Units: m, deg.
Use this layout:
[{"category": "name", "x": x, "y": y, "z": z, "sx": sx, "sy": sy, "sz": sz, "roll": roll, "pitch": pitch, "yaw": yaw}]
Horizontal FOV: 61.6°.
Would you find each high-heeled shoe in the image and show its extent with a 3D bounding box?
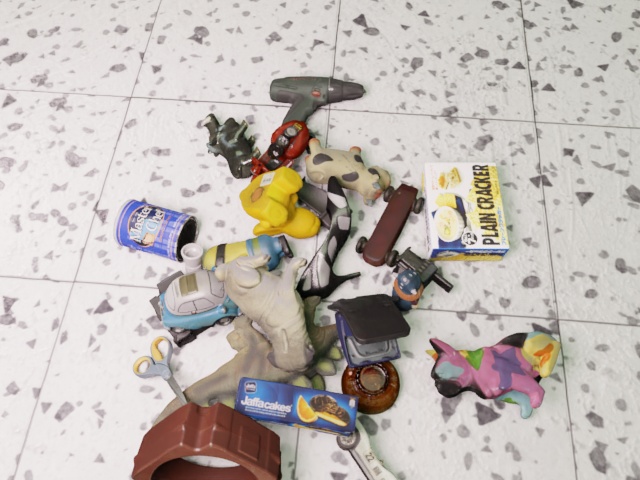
[{"category": "high-heeled shoe", "x": -0.002, "y": -0.003, "z": 1.107, "sx": 0.145, "sy": 0.086, "sz": 0.248, "roll": -11, "pitch": 79, "yaw": -6}]

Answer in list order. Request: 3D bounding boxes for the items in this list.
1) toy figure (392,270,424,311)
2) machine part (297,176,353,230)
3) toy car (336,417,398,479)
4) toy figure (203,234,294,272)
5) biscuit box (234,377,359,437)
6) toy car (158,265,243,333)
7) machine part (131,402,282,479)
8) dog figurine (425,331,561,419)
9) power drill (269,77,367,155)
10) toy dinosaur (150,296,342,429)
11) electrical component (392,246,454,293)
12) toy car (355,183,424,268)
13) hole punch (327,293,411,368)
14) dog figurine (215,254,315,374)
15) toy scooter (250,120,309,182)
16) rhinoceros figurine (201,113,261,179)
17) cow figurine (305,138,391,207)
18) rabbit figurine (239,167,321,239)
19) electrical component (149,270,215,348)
[{"category": "toy figure", "x": 0.167, "y": 0.093, "z": 1.033, "sx": 0.064, "sy": 0.154, "sz": 0.058, "roll": 19, "pitch": 67, "yaw": 11}, {"category": "machine part", "x": -0.002, "y": -0.080, "z": 1.187, "sx": 0.139, "sy": 0.039, "sz": 0.084, "roll": 39, "pitch": 75, "yaw": 16}, {"category": "toy car", "x": 0.087, "y": 0.388, "z": 0.931, "sx": 0.056, "sy": 0.073, "sz": 0.202, "roll": -32, "pitch": 67, "yaw": -13}, {"category": "toy figure", "x": -0.149, "y": 0.036, "z": 1.108, "sx": 0.180, "sy": 0.082, "sz": 0.089, "roll": -21, "pitch": 46, "yaw": -2}, {"category": "biscuit box", "x": -0.040, "y": 0.279, "z": 0.899, "sx": 0.203, "sy": 0.059, "sz": 0.063, "roll": 10, "pitch": 63, "yaw": -3}, {"category": "toy car", "x": -0.226, "y": 0.101, "z": 0.995, "sx": 0.162, "sy": 0.102, "sz": 0.109, "roll": -12, "pitch": 54, "yaw": -6}, {"category": "machine part", "x": -0.177, "y": 0.357, "z": 0.864, "sx": 0.201, "sy": 0.201, "sz": 0.087, "roll": -40, "pitch": 27, "yaw": 24}, {"category": "dog figurine", "x": 0.310, "y": 0.223, "z": 0.997, "sx": 0.219, "sy": 0.108, "sz": 0.191, "roll": 24, "pitch": 67, "yaw": 15}, {"category": "power drill", "x": -0.018, "y": -0.307, "z": 1.278, "sx": 0.232, "sy": 0.086, "sz": 0.207, "roll": 10, "pitch": 68, "yaw": 7}, {"category": "toy dinosaur", "x": -0.106, "y": 0.237, "z": 0.991, "sx": 0.472, "sy": 0.105, "sz": 0.199, "roll": -19, "pitch": 65, "yaw": -10}, {"category": "electrical component", "x": 0.207, "y": 0.075, "z": 1.089, "sx": 0.119, "sy": 0.074, "sz": 0.048, "roll": 43, "pitch": 71, "yaw": 16}, {"category": "toy car", "x": 0.152, "y": -0.031, "z": 1.152, "sx": 0.089, "sy": 0.053, "sz": 0.202, "roll": 21, "pitch": 69, "yaw": 22}, {"category": "hole punch", "x": 0.091, "y": 0.164, "z": 0.982, "sx": 0.142, "sy": 0.092, "sz": 0.116, "roll": -8, "pitch": 40, "yaw": -16}, {"category": "dog figurine", "x": -0.096, "y": 0.131, "z": 0.926, "sx": 0.172, "sy": 0.121, "sz": 0.190, "roll": 1, "pitch": 68, "yaw": -4}, {"category": "toy scooter", "x": -0.096, "y": -0.181, "z": 1.151, "sx": 0.075, "sy": 0.135, "sz": 0.184, "roll": 40, "pitch": 101, "yaw": 4}, {"category": "rhinoceros figurine", "x": -0.204, "y": -0.219, "z": 1.244, "sx": 0.112, "sy": 0.073, "sz": 0.190, "roll": -33, "pitch": 69, "yaw": -3}, {"category": "cow figurine", "x": 0.065, "y": -0.146, "z": 1.182, "sx": 0.195, "sy": 0.085, "sz": 0.127, "roll": 10, "pitch": 47, "yaw": -13}, {"category": "rabbit figurine", "x": -0.080, "y": -0.051, "z": 1.121, "sx": 0.162, "sy": 0.173, "sz": 0.122, "roll": -17, "pitch": 52, "yaw": 43}, {"category": "electrical component", "x": -0.269, "y": 0.129, "z": 1.074, "sx": 0.115, "sy": 0.058, "sz": 0.134, "roll": -33, "pitch": 68, "yaw": -17}]
